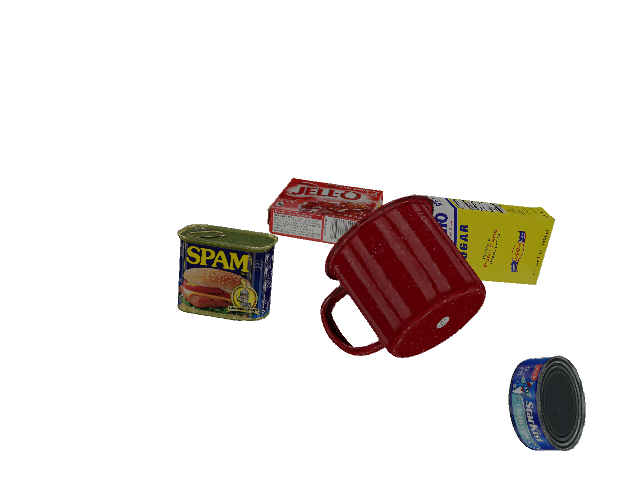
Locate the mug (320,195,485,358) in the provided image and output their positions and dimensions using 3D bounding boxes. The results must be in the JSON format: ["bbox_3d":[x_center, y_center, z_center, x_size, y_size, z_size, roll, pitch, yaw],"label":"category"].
[{"bbox_3d":[0.053,0.036,0.756,0.117,0.081,0.093,-37,-25,6],"label":"mug"}]

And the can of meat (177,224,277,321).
[{"bbox_3d":[-0.099,0.034,1.117,0.102,0.084,0.057,9,16,13],"label":"can of meat"}]

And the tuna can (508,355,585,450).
[{"bbox_3d":[0.207,0.149,0.977,0.034,0.086,0.085,-10,-7,40],"label":"tuna can"}]

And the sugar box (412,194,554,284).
[{"bbox_3d":[0.189,0.000,1.300,0.176,0.093,0.048,3,22,-20],"label":"sugar box"}]

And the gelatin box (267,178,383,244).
[{"bbox_3d":[0.005,-0.026,0.954,0.089,0.030,0.073,9,26,12],"label":"gelatin box"}]
